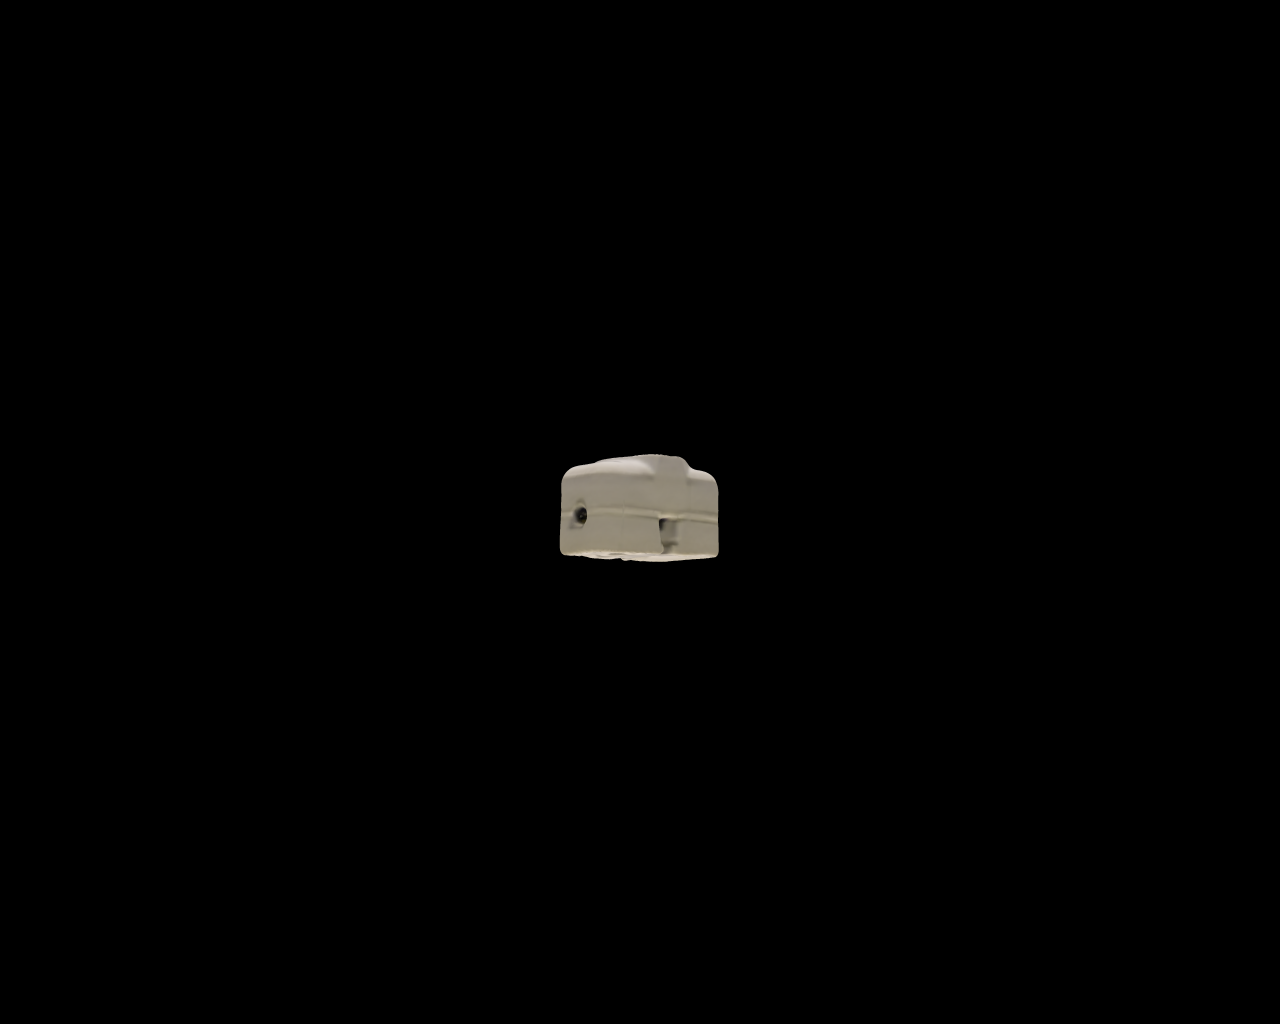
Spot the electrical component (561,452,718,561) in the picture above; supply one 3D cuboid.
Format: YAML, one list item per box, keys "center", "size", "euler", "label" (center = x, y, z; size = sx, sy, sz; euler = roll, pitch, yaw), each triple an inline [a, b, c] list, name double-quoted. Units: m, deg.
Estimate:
- center: [0.001, -0.003, 0.650]
  size: [0.095, 0.059, 0.053]
  euler: [5, -8, -40]
  label: "electrical component"
